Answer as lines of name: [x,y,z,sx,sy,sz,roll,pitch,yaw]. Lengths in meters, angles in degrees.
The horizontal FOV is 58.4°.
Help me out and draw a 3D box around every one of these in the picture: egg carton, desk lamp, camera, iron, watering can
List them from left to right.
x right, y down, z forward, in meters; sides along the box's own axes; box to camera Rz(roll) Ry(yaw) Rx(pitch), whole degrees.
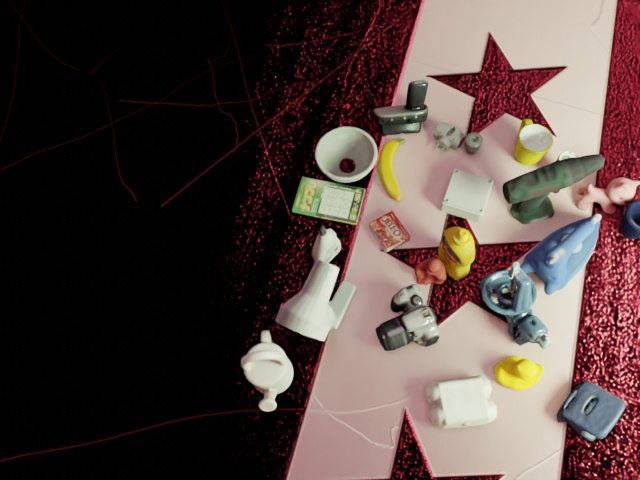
watering can: [-0.116,0.287,1.273,0.101,0.194,0.172,-27,67,-7]
desk lamp: [-0.006,0.143,1.318,0.117,0.214,0.203,22,70,13]
camera: [0.196,0.191,1.344,0.137,0.101,0.143,-22,67,-6]
egg carton: [0.314,0.363,1.279,0.150,0.069,0.107,-9,66,0]
iron: [0.605,0.006,1.374,0.258,0.141,0.118,-42,70,-13]

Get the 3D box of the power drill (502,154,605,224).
power drill: [0.550,-0.123,1.397,0.229,0.208,0.075,-16,66,-3]

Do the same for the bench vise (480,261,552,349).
bench vise: [0.458,0.135,1.285,0.207,0.220,0.121,39,75,18]

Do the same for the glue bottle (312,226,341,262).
glue bottle: [0.013,0.005,1.398,0.078,0.173,0.037,-43,70,-13]

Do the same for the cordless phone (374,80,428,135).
cordless phone: [0.220,-0.370,1.540,0.147,0.185,0.094,-9,66,0]

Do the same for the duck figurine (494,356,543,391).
duck figurine: [0.450,0.295,1.290,0.104,0.086,0.077,0,67,4]

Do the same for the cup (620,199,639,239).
cup: [0.788,-0.031,1.402,0.092,0.095,0.117,-30,68,-9]

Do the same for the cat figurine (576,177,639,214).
cat figurine: [0.725,-0.121,1.433,0.127,0.118,0.067,8,67,7]

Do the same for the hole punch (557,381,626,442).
hole punch: [0.586,0.371,1.244,0.101,0.091,0.109,39,74,18]

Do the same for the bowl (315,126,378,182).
bowl: [0.072,-0.218,1.544,0.167,0.075,0.167,-1,67,3]

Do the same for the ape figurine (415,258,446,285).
ape figurine: [0.274,0.072,1.395,0.077,0.092,0.076,36,74,18]
